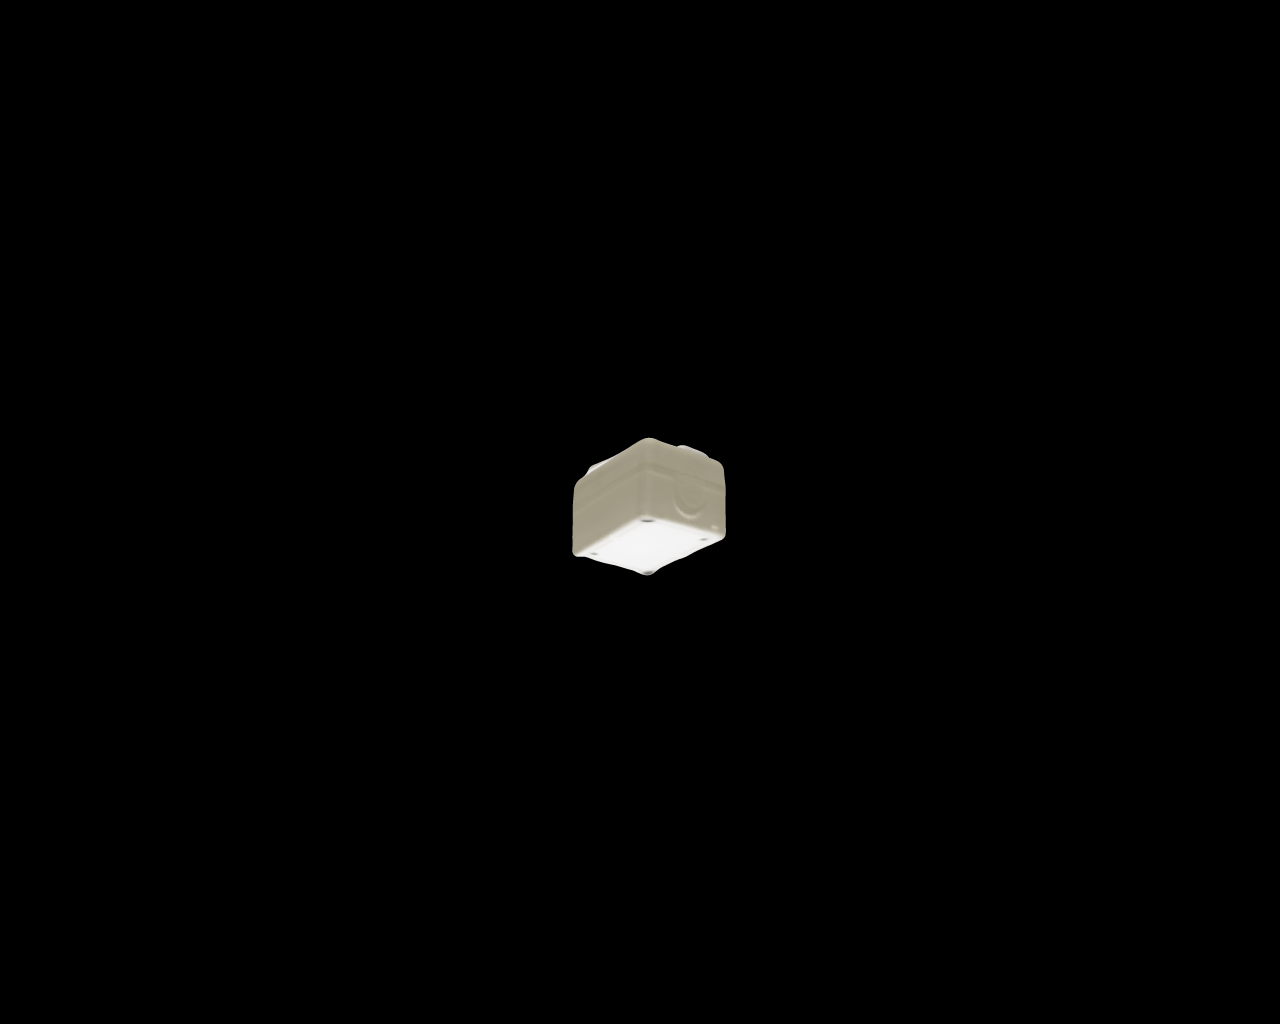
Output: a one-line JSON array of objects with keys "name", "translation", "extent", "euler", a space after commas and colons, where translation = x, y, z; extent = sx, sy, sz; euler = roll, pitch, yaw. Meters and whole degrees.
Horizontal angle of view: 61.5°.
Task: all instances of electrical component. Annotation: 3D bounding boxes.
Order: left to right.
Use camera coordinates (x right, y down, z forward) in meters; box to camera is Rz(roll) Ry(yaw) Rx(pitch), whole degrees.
[{"name": "electrical component", "translation": [0.001, -0.003, 0.650], "extent": [0.062, 0.061, 0.096], "euler": [17, -29, -32]}]
